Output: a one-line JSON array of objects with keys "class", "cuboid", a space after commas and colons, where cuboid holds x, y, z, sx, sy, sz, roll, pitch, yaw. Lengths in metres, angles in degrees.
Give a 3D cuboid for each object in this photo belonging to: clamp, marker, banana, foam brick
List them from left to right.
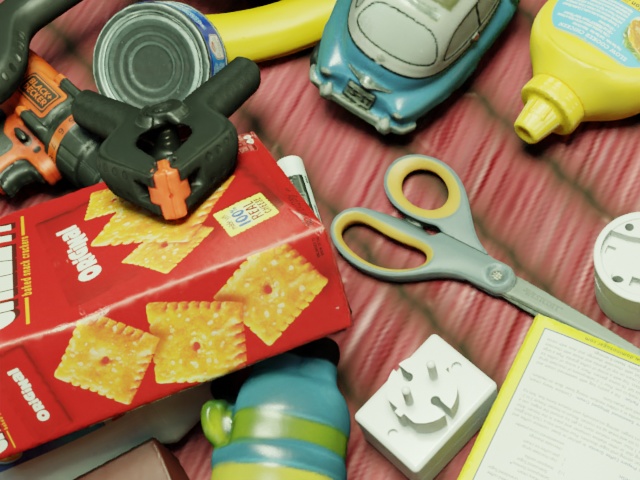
[{"class": "clamp", "cuboid": [-0.236, -0.146, 0.725, 0.165, 0.036, 0.209, 15, 61, 24]}, {"class": "foam brick", "cuboid": [-0.108, 0.154, 0.589, 0.078, 0.053, 0.051, -27, 61, -3]}, {"class": "clamp", "cuboid": [-0.098, -0.061, 0.617, 0.120, 0.039, 0.171, -14, 26, 8]}, {"class": "banana", "cuboid": [-0.047, -0.153, 0.742, 0.198, 0.037, 0.069, -5, 64, 9]}, {"class": "marker", "cuboid": [-0.004, 0.001, 0.665, 0.020, 0.020, 0.121, -19, 62, 2]}]

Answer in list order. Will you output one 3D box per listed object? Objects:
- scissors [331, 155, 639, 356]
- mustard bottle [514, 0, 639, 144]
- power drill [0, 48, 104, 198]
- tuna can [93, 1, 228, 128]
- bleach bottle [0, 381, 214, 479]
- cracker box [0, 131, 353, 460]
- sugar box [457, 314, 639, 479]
[{"class": "scissors", "cuboid": [0.106, 0.005, 0.642, 0.202, 0.016, 0.096, 15, 67, 18]}, {"class": "mustard bottle", "cuboid": [0.189, -0.131, 0.669, 0.096, 0.058, 0.191, 38, 76, 26]}, {"class": "power drill", "cuboid": [-0.214, -0.028, 0.703, 0.187, 0.057, 0.185, -41, 59, -13]}, {"class": "tuna can", "cuboid": [-0.107, -0.116, 0.712, 0.086, 0.033, 0.086, 3, 102, 14]}, {"class": "bleach bottle", "cuboid": [-0.162, 0.103, 0.623, 0.250, 0.068, 0.103, -25, 57, -5]}, {"class": "cracker box", "cuboid": [-0.109, 0.022, 0.591, 0.213, 0.072, 0.164, -19, 27, -7]}, {"class": "sugar box", "cuboid": [0.119, 0.136, 0.555, 0.093, 0.048, 0.176, 23, 74, 22]}]
